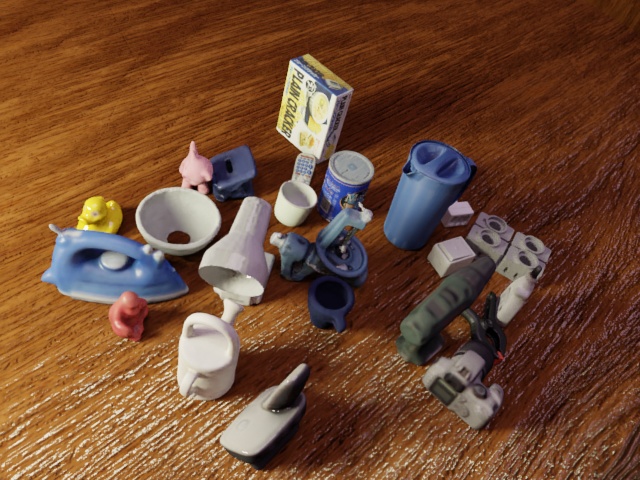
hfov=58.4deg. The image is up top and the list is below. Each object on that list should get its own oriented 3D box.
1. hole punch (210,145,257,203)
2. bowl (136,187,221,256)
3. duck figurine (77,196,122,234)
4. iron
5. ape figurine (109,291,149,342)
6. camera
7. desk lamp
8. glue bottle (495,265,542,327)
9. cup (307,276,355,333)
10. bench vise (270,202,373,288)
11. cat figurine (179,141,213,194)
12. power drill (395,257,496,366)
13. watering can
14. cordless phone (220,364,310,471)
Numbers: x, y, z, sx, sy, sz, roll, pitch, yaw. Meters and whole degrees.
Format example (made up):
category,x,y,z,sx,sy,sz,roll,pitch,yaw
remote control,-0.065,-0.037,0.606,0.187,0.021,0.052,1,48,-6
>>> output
category,x,y,z,sx,sy,sz,roll,pitch,yaw
hole punch,-0.198,-0.153,1.298,0.101,0.091,0.108,-6,53,-21
bowl,-0.290,-0.026,1.175,0.167,0.075,0.167,8,49,-9
duck figurine,-0.443,-0.052,1.146,0.077,0.086,0.105,29,49,9
iron,-0.369,0.036,1.055,0.258,0.141,0.118,9,49,-9
ape figurine,-0.339,0.127,1.021,0.076,0.092,0.078,36,51,15
camera,0.292,0.257,1.088,0.143,0.101,0.137,40,52,18
desk lamp,-0.145,0.034,1.074,0.118,0.213,0.203,16,48,-2
glue bottle,0.418,0.110,1.201,0.037,0.173,0.078,25,49,6
cup,0.019,0.142,1.110,0.092,0.095,0.117,-7,53,-21
bench vise,0.013,0.013,1.133,0.208,0.220,0.121,-1,51,-17
cat figurine,-0.273,-0.162,1.266,0.067,0.118,0.127,-4,52,-19
power drill,0.228,0.144,1.093,0.230,0.208,0.075,-32,65,-35
watering can,-0.183,0.175,0.957,0.101,0.194,0.173,7,49,-10
cordless phone,-0.080,0.272,0.912,0.094,0.185,0.148,35,50,14
